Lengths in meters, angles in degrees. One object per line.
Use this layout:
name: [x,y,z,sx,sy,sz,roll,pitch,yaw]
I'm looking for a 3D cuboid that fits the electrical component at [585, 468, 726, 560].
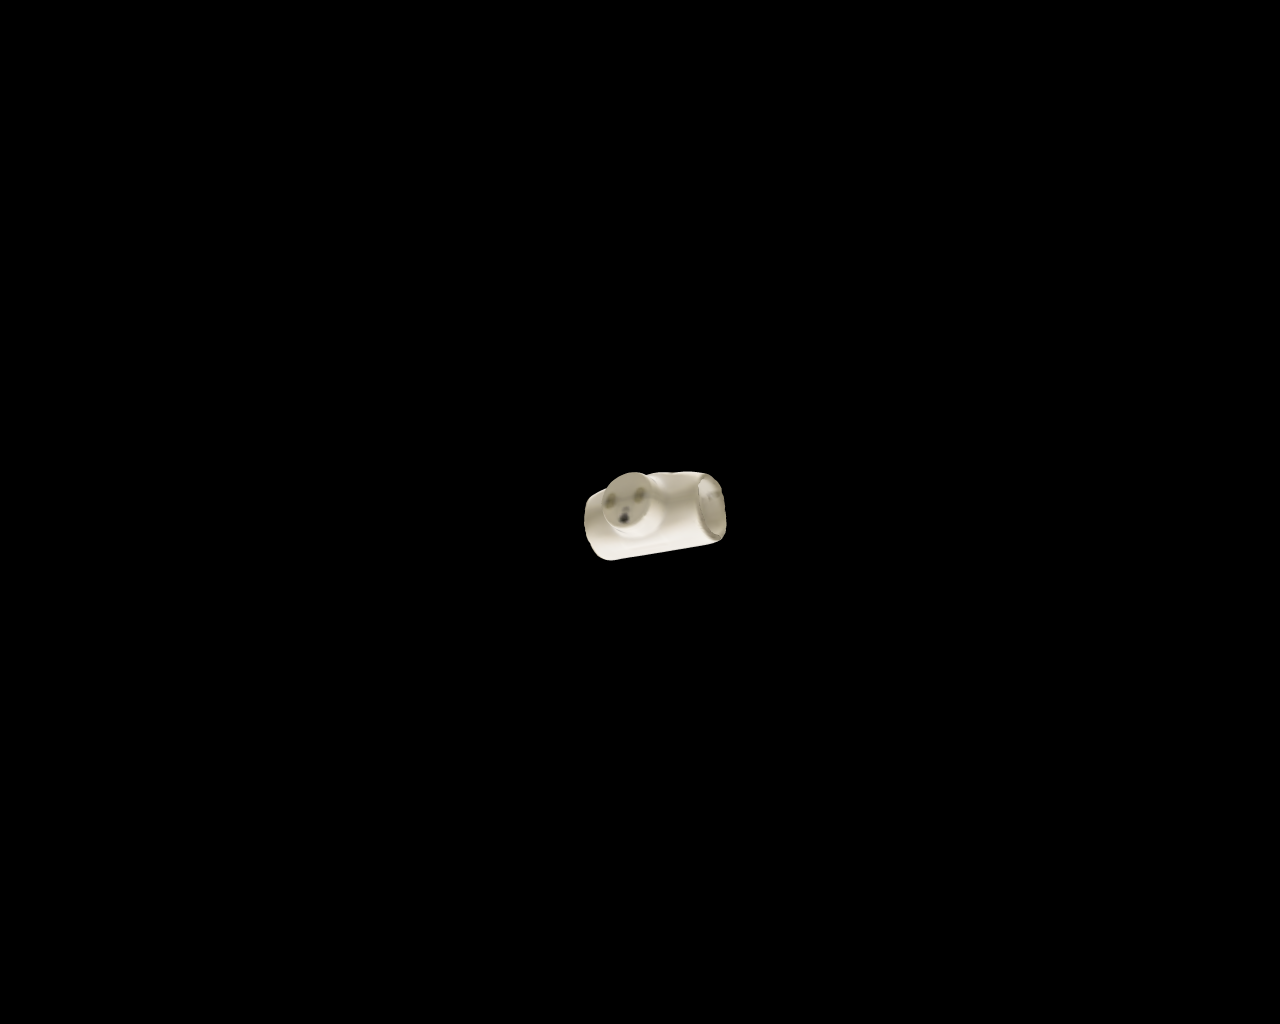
electrical component: [0.001,-0.003,0.650,0.077,0.043,0.079,-11,-23,27]
